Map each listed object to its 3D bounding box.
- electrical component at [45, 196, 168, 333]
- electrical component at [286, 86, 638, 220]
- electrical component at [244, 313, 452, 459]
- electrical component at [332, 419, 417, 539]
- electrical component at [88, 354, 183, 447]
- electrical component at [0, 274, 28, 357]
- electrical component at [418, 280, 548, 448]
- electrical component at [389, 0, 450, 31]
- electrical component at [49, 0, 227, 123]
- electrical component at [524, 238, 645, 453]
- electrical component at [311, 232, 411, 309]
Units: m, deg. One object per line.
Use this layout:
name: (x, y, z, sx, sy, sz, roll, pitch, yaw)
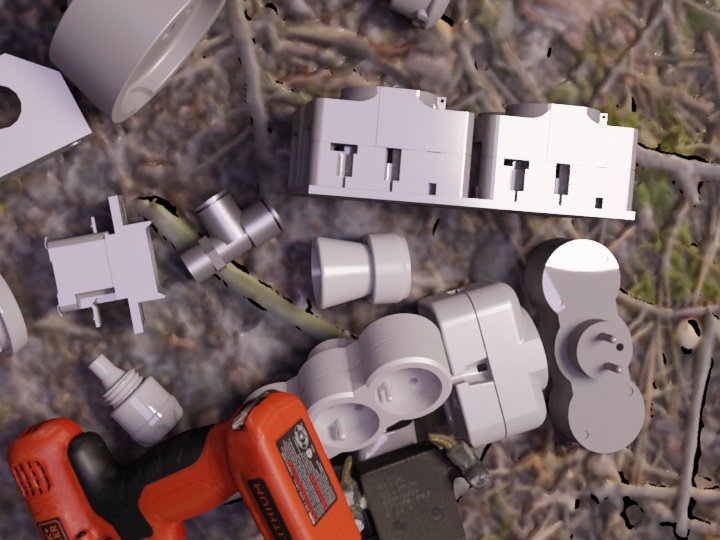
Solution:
electrical component: (-0.150, -0.002, 0.639, 0.064, 0.042, 0.081, -10, 95, -8)
electrical component: (0.056, -0.067, 0.640, 0.186, 0.105, 0.060, 4, 93, -11)
electrical component: (-0.012, 0.067, 0.655, 0.138, 0.073, 0.052, -31, 128, 17)
electrical component: (0.001, 0.138, 0.674, 0.079, 0.043, 0.077, -10, 95, -10)
electrical component: (-0.138, 0.076, 0.649, 0.035, 0.035, 0.061, -44, 98, -5)
electrical component: (-0.228, 0.031, 0.613, 0.057, 0.078, 0.058, -27, 98, -29)
electrical component: (0.080, 0.057, 0.678, 0.059, 0.054, 0.095, -16, 96, -9)
electrical component: (0.027, -0.180, 0.659, 0.062, 0.048, 0.048, 25, 89, -4)
electrical component: (-0.128, -0.143, 0.603, 0.060, 0.108, 0.108, 39, 86, -4)
electrical component: (0.148, 0.049, 0.680, 0.052, 0.074, 0.138, -13, 96, -9)
electrical component: (0.000, 0.000, 0.665, 0.055, 0.045, 0.045, -4, 94, -10)
